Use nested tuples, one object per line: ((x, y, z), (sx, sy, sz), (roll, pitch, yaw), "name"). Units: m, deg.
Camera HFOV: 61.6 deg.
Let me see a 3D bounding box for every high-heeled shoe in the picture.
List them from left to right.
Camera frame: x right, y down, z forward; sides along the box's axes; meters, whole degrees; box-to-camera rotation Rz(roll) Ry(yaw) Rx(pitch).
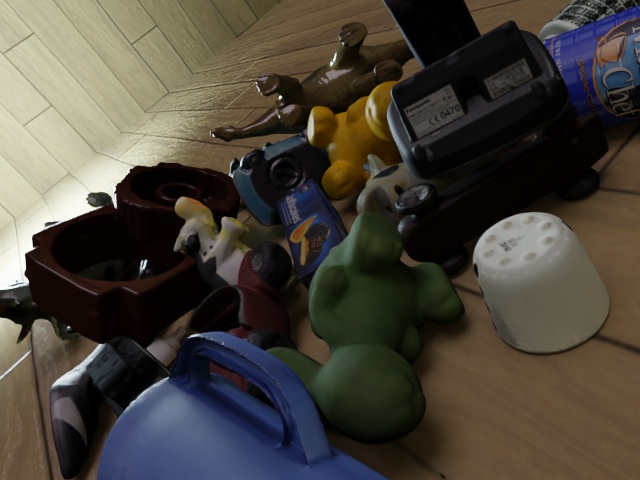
((-0.252, 0.170, 0.680), (0.145, 0.086, 0.249), (-9, 45, -13), "high-heeled shoe")

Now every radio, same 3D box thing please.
((0.151, -0.227, 0.629), (0.073, 0.229, 0.131), (-29, 33, 22), "radio")

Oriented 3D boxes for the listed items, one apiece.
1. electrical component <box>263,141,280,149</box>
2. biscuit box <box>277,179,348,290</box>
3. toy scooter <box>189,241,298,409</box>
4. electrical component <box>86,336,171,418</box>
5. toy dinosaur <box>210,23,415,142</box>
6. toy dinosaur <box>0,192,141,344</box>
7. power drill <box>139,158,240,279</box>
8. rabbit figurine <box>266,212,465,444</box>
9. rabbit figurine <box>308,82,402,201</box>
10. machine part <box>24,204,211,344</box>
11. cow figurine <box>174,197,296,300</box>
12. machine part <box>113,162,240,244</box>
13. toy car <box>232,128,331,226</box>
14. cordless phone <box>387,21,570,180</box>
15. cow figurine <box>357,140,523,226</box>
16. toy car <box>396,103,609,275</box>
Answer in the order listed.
((-0.077, -0.117, 0.866), (0.078, 0.045, 0.102), (-32, -11, -4), "electrical component")
((-0.001, -0.002, 0.636), (0.063, 0.059, 0.203), (-33, 28, 6), "biscuit box")
((-0.085, 0.097, 0.547), (0.135, 0.075, 0.184), (-30, 45, 29), "toy scooter")
((-0.151, 0.150, 0.498), (0.058, 0.134, 0.115), (-50, 30, -20), "electrical component")
((0.050, -0.249, 0.837), (0.471, 0.105, 0.198), (-24, 0, -5), "toy dinosaur")
((-0.379, 0.030, 0.939), (0.131, 0.192, 0.405), (30, 40, 14), "toy dinosaur")
((-0.199, -0.036, 0.900), (0.207, 0.086, 0.232), (-36, 28, 16), "power drill")
((0.026, 0.081, 0.419), (0.159, 0.121, 0.170), (-32, 25, 22), "rabbit figurine")
((0.081, -0.129, 0.654), (0.162, 0.122, 0.173), (-5, -16, -17), "rabbit figurine")
((-0.261, 0.038, 0.718), (0.202, 0.087, 0.201), (24, 33, 21), "machine part")
((-0.116, 0.021, 0.642), (0.098, 0.167, 0.068), (-58, -13, 1), "cow figurine")
((-0.196, -0.052, 0.753), (0.179, 0.056, 0.179), (8, 29, -5), "machine part")
((-0.044, -0.091, 0.779), (0.162, 0.109, 0.103), (-34, 3, -11), "toy car")
((0.139, -0.134, 0.509), (0.147, 0.088, 0.184), (-26, 10, 19), "cordless phone")
((0.125, -0.074, 0.574), (0.195, 0.085, 0.127), (-32, 20, -3), "cow figurine")
((0.162, -0.047, 0.490), (0.202, 0.089, 0.053), (-33, 24, 6), "toy car")
